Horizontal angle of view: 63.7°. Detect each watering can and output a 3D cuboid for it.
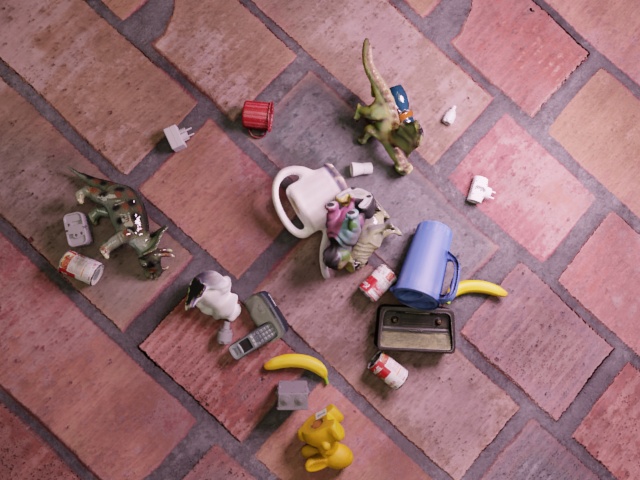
[{"bbox_3d":[0.005,-0.076,1.518,0.225,0.104,0.345,-33,103,-9],"label":"watering can"}]

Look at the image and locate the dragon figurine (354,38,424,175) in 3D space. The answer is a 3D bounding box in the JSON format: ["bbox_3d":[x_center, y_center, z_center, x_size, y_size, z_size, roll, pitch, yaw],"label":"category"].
[{"bbox_3d":[0.210,-0.347,1.460,0.123,0.400,0.246,-35,49,-20],"label":"dragon figurine"}]

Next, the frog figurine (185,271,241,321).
[{"bbox_3d":[-0.293,0.161,1.479,0.158,0.125,0.136,22,109,-35],"label":"frog figurine"}]
